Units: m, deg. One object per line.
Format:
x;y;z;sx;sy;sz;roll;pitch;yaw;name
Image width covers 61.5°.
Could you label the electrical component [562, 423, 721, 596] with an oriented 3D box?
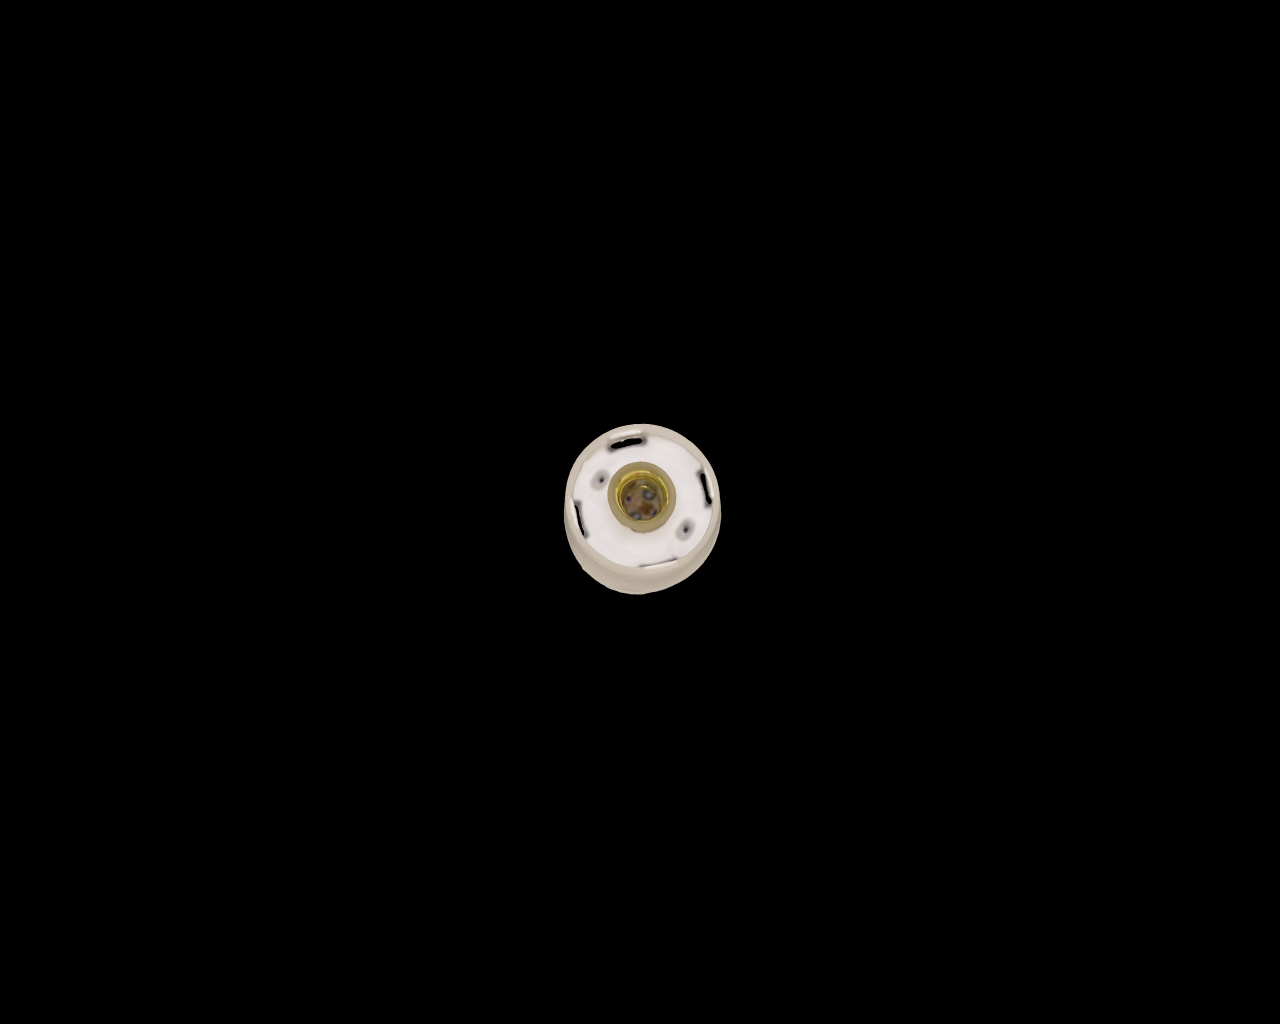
0.001;-0.003;0.650;0.099;0.099;0.064;0;-13;0;electrical component
